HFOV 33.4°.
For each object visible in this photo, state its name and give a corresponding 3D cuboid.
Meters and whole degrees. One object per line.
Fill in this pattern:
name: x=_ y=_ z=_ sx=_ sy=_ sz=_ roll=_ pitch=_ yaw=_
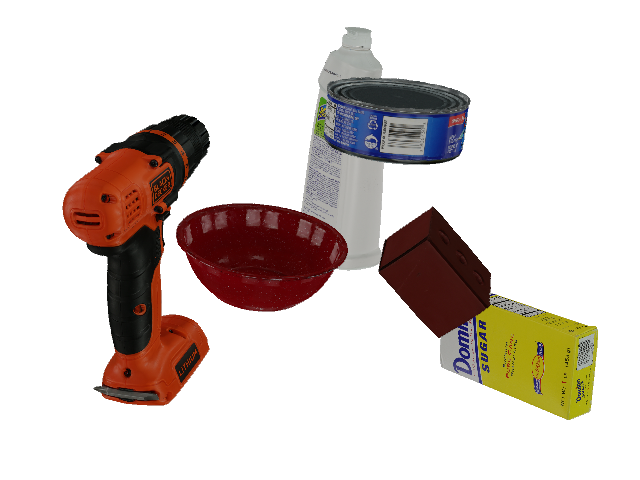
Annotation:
tuna can: x=0.045 y=-0.072 z=0.639 sx=0.086 sy=0.034 sz=0.086 roll=4 pitch=20 yaw=-2
bowl: x=-0.057 y=0.021 z=1.003 sx=0.162 sy=0.055 sz=0.162 roll=6 pitch=24 yaw=-3
foam brick: x=0.090 y=0.026 z=0.832 sx=0.051 sy=0.078 sz=0.053 roll=-35 pitch=18 yaw=25
bleach bottle: x=0.032 y=-0.102 z=1.156 sx=0.067 sy=0.251 sz=0.103 roll=-9 pitch=25 yaw=-36
power drill: x=-0.124 y=0.012 z=0.791 sx=0.057 sy=0.188 sz=0.184 roll=4 pitch=24 yaw=18
sugar box: x=0.203 y=0.114 z=1.121 sx=0.048 sy=0.093 sz=0.177 roll=-11 pitch=19 yaw=-42
